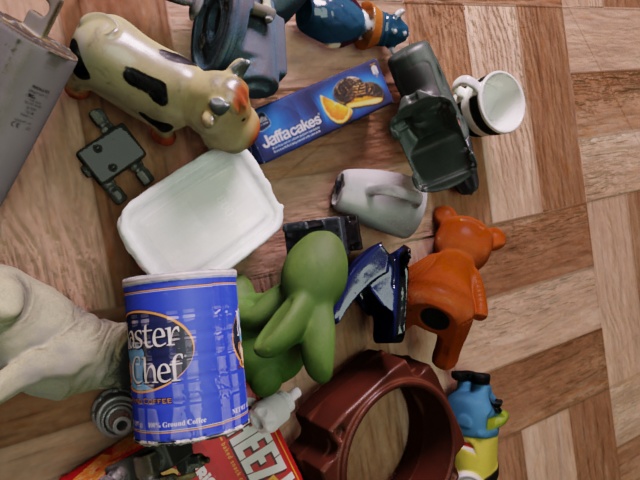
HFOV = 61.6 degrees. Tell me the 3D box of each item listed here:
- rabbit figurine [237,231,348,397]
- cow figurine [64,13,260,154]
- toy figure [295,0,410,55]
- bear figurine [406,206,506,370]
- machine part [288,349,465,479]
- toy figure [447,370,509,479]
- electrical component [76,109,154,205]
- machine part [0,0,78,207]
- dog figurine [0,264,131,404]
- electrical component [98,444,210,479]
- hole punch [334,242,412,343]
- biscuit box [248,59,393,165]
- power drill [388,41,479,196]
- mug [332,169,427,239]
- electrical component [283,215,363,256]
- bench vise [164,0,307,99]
[{"bbox_3d":[-0.036,0.068,0.555,0.121,0.159,0.170,25,120,-19],"label":"rabbit figurine"},{"bbox_3d":[-0.147,-0.151,0.528,0.195,0.127,0.085,29,65,-14],"label":"cow figurine"},{"bbox_3d":[0.045,-0.276,0.684,0.154,0.064,0.058,-2,53,-32],"label":"toy figure"},{"bbox_3d":[0.170,0.053,0.730,0.120,0.131,0.196,24,42,8],"label":"bear figurine"},{"bbox_3d":[0.078,0.257,0.670,0.201,0.087,0.200,-34,108,-27],"label":"machine part"},{"bbox_3d":[0.216,0.275,0.756,0.089,0.082,0.180,9,83,-25],"label":"toy figure"},{"bbox_3d":[-0.221,-0.088,0.565,0.063,0.021,0.094,-40,107,-21],"label":"electrical component"},{"bbox_3d":[-0.285,-0.105,0.469,0.079,0.079,0.243,30,100,-24],"label":"machine part"},{"bbox_3d":[-0.246,0.079,0.520,0.190,0.121,0.172,-14,101,-40],"label":"dog figurine"},{"bbox_3d":[-0.146,0.206,0.486,0.078,0.102,0.045,-28,79,-4],"label":"electrical component"},{"bbox_3d":[0.052,0.062,0.650,0.092,0.142,0.115,10,76,-4],"label":"hole punch"},{"bbox_3d":[-0.009,-0.154,0.653,0.203,0.059,0.062,-30,103,-24],"label":"biscuit box"},{"bbox_3d":[0.154,-0.130,0.675,0.231,0.086,0.207,63,28,-16],"label":"power drill"},{"bbox_3d":[0.074,-0.051,0.675,0.107,0.109,0.080,12,89,-12],"label":"mug"},{"bbox_3d":[-0.001,-0.002,0.617,0.075,0.119,0.047,-7,94,18],"label":"electrical component"},{"bbox_3d":[-0.119,-0.268,0.567,0.240,0.129,0.223,5,86,-32],"label":"bench vise"}]
